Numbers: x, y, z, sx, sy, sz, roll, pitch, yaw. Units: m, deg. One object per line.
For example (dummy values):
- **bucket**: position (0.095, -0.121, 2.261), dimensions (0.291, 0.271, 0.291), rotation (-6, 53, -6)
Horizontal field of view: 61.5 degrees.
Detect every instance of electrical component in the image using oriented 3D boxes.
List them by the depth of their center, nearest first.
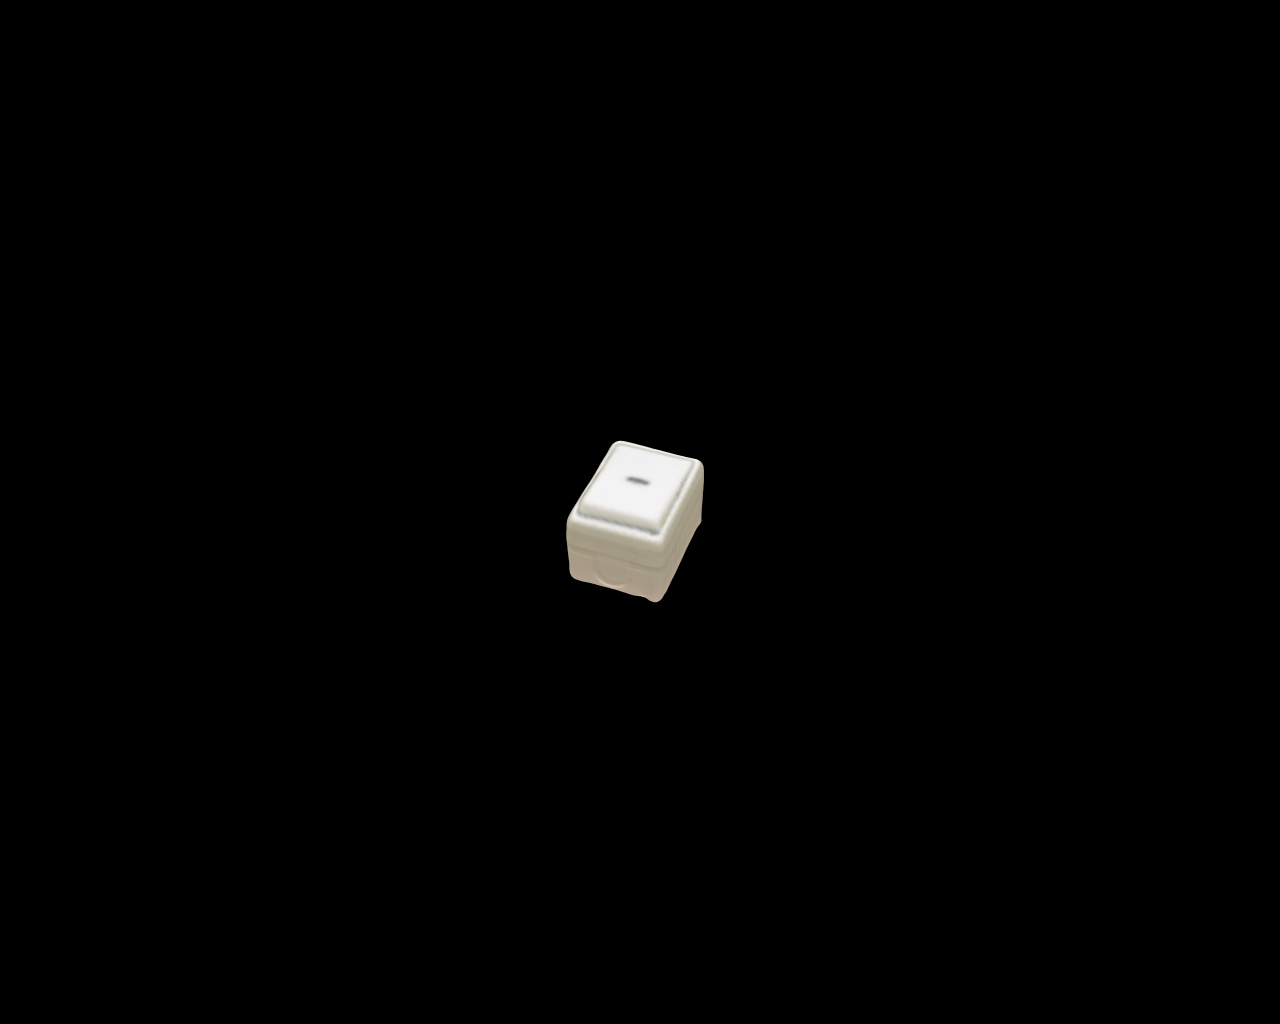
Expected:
- **electrical component**: position (0.001, -0.003, 0.650), dimensions (0.062, 0.061, 0.096), rotation (15, 47, 15)
